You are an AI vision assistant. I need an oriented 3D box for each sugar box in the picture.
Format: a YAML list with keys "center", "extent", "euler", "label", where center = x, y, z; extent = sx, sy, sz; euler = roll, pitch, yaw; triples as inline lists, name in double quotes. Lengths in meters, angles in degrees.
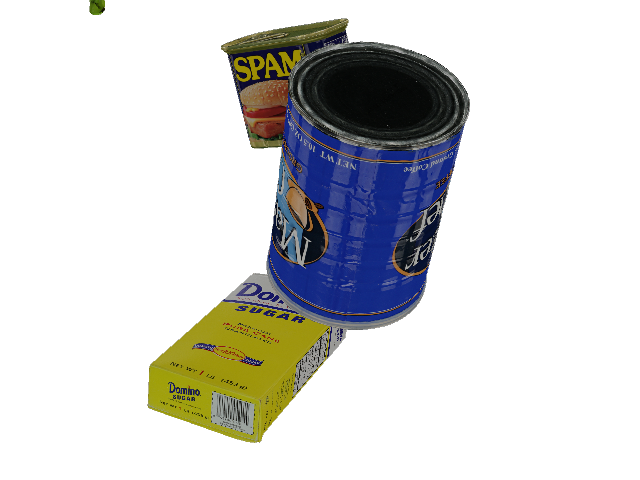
- center: [-0.051, 0.085, 0.838]
  extent: [0.093, 0.048, 0.176]
  euler: [16, 29, 17]
  label: "sugar box"

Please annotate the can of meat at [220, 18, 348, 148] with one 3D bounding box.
- center: [-0.019, -0.120, 0.825]
  extent: [0.102, 0.084, 0.057]
  euler: [0, 22, 38]
  label: "can of meat"

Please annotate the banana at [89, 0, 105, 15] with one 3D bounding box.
- center: [-0.231, -0.215, 0.775]
  extent: [0.198, 0.069, 0.037]
  euler: [15, -37, 17]
  label: "banana"

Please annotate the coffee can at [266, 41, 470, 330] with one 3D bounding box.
- center: [0.025, -0.031, 0.636]
  extent: [0.102, 0.140, 0.103]
  euler: [5, 42, -5]
  label: "coffee can"
